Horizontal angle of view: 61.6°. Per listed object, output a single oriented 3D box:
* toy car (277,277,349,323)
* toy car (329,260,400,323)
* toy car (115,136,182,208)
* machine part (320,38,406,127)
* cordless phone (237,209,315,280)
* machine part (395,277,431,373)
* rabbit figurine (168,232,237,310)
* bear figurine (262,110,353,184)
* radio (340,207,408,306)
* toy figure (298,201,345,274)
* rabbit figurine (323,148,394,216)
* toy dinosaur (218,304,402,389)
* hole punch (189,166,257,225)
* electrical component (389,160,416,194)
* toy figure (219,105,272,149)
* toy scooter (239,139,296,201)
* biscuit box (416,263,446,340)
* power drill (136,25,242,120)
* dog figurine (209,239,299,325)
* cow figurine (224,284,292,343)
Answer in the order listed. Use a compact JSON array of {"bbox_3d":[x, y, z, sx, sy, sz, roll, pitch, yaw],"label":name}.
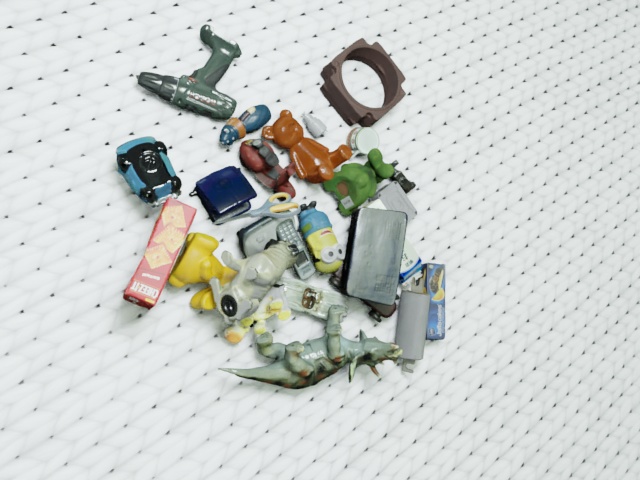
[{"bbox_3d":[-0.020,0.146,1.302,0.202,0.056,0.073,19,74,-18],"label":"toy car"},{"bbox_3d":[0.110,0.122,1.361,0.202,0.053,0.089,39,84,-7],"label":"toy car"},{"bbox_3d":[-0.372,-0.138,1.178,0.109,0.103,0.161,-30,83,-26],"label":"toy car"},{"bbox_3d":[0.118,-0.419,1.441,0.201,0.087,0.201,-43,99,-21],"label":"machine part"},{"bbox_3d":[-0.102,0.029,1.277,0.146,0.089,0.184,-32,98,-25],"label":"cordless phone"},{"bbox_3d":[0.234,0.215,1.371,0.079,0.079,0.243,7,90,-22],"label":"machine part"},{"bbox_3d":[-0.235,0.077,1.192,0.173,0.122,0.162,26,71,-27],"label":"rabbit figurine"},{"bbox_3d":[-0.037,-0.237,1.325,0.120,0.132,0.195,-46,106,-29],"label":"bear figurine"},{"bbox_3d":[0.130,0.037,1.307,0.131,0.073,0.229,10,85,-11],"label":"radio"},{"bbox_3d":[0.001,-0.005,1.318,0.082,0.089,0.180,-24,70,-10],"label":"toy figure"},{"bbox_3d":[0.114,-0.169,1.375,0.121,0.159,0.170,51,51,3],"label":"rabbit figurine"},{"bbox_3d":[-0.021,0.281,1.245,0.405,0.131,0.191,-16,116,-11],"label":"toy dinosaur"},{"bbox_3d":[-0.219,-0.110,1.248,0.142,0.092,0.115,-31,90,-20],"label":"hole punch"},{"bbox_3d":[0.217,-0.171,1.450,0.045,0.078,0.102,-42,99,-3],"label":"electrical component"},{"bbox_3d":[-0.186,-0.276,1.303,0.154,0.058,0.064,-37,118,-27],"label":"toy figure"},{"bbox_3d":[-0.114,-0.175,1.275,0.075,0.135,0.184,-45,98,-21],"label":"toy scooter"},{"bbox_3d":[0.294,0.163,1.426,0.059,0.063,0.202,6,79,-21],"label":"biscuit box"},{"bbox_3d":[-0.289,-0.402,1.272,0.232,0.086,0.207,25,69,-19],"label":"power drill"},{"bbox_3d":[-0.130,0.090,1.176,0.121,0.172,0.190,40,26,23],"label":"dog figurine"},{"bbox_3d":[-0.148,0.162,1.219,0.167,0.098,0.068,-30,125,11],"label":"cow figurine"}]
